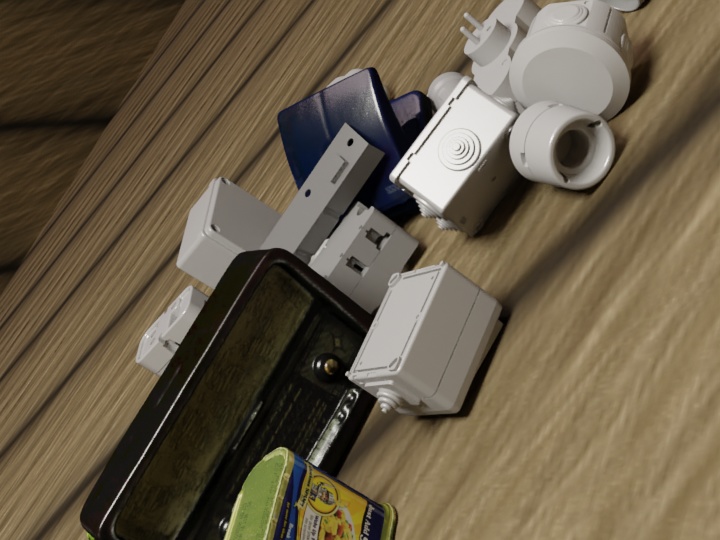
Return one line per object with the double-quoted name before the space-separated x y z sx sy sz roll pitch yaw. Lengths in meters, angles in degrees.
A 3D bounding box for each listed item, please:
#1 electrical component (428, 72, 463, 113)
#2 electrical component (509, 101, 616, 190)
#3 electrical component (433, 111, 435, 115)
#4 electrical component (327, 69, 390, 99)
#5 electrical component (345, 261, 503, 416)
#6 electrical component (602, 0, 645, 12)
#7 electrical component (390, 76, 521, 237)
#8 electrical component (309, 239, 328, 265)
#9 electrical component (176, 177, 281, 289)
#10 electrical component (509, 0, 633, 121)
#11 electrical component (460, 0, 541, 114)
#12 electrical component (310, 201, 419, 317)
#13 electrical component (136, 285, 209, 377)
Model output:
"electrical component" 0.083 -0.143 0.918 0.040 0.040 0.046 -49 28 14
"electrical component" 0.133 -0.080 0.701 0.055 0.055 0.047 -55 25 0
"electrical component" 0.060 -0.137 0.963 0.035 0.035 0.061 -32 28 44
"electrical component" -0.015 -0.163 1.129 0.095 0.054 0.059 -35 29 41
"electrical component" 0.041 0.053 0.682 0.062 0.061 0.096 -16 43 58
"electrical component" 0.211 -0.234 0.776 0.077 0.044 0.079 -58 22 -10
"electrical component" 0.077 -0.076 0.759 0.099 0.048 0.100 -53 -23 5
"electrical component" -0.041 -0.032 1.003 0.048 0.048 0.062 -49 16 14
"electrical component" -0.116 -0.022 1.055 0.056 0.109 0.108 -47 23 26
"electrical component" 0.145 -0.140 0.729 0.080 0.080 0.051 -32 26 44
"electrical component" 0.109 -0.177 0.865 0.052 0.074 0.138 -33 30 43
"electrical component" 0.000 0.000 0.853 0.089 0.056 0.050 -55 21 -3
"electrical component" -0.180 0.071 1.117 0.095 0.059 0.053 -45 23 23
